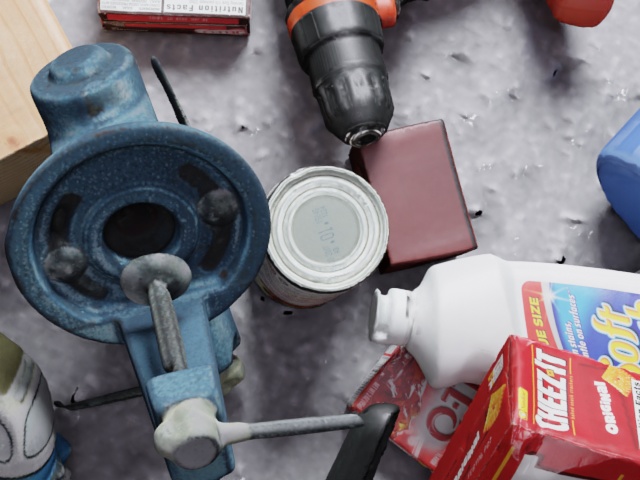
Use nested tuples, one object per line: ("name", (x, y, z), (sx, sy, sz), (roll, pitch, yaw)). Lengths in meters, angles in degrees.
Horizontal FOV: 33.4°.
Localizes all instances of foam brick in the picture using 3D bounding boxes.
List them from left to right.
("foam brick", (0.052, -0.023, 0.620), (0.051, 0.053, 0.078), (-14, 84, -6))

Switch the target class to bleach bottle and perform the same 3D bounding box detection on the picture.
("bleach bottle", (0.151, 0.067, 0.586), (0.250, 0.068, 0.102), (8, 79, -5))

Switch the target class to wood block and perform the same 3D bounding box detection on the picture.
("wood block", (-0.201, -0.132, 0.592), (0.090, 0.091, 0.206), (-28, 86, -7))

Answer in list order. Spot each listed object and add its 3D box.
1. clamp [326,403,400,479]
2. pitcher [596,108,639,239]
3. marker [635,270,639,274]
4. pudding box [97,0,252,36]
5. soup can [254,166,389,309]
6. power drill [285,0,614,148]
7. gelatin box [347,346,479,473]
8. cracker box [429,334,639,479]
("clamp", (-0.005, 0.183, 0.548), (0.210, 0.036, 0.164), (-23, 87, 26))
("pitcher", (0.285, -0.083, 0.612), (0.243, 0.145, 0.149), (-44, 58, -4))
("marker", (0.225, 0.070, 0.640), (0.020, 0.020, 0.121), (-36, 87, -8))
("pudding box", (-0.084, -0.180, 0.633), (0.090, 0.039, 0.113), (2, 85, -5))
("soup can", (-0.004, 0.001, 0.585), (0.068, 0.102, 0.068), (1, 82, -8))
("power drill", (0.070, -0.148, 0.614), (0.187, 0.057, 0.184), (-11, 68, -9))
("gelatin box", (0.071, 0.084, 0.620), (0.073, 0.030, 0.089), (38, 82, 0))
("cracker box", (0.167, 0.157, 0.555), (0.213, 0.072, 0.164), (18, 126, -3))
